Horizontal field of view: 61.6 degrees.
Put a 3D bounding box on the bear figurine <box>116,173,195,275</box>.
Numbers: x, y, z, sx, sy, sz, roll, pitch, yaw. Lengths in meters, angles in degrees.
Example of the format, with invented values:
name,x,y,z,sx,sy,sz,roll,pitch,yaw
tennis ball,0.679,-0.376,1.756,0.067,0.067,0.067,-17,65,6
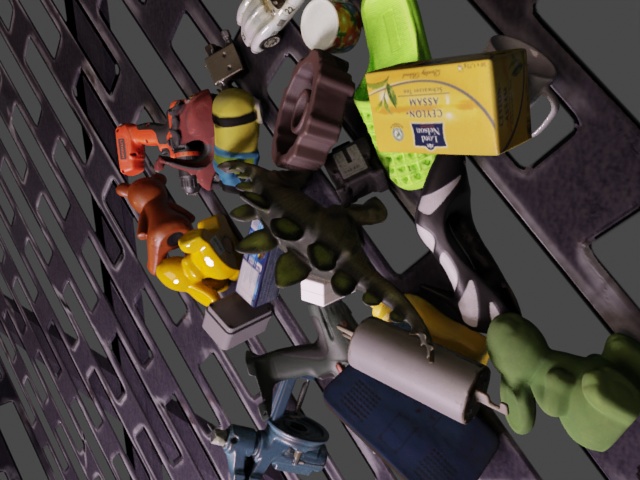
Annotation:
name,x,y,z,sx,sy,sz,roll,pitch,yaw
bear figurine,-0.341,-0.043,1.123,0.196,0.120,0.131,44,144,36

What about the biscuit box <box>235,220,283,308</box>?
name,x,y,z,sx,sy,sz,roll,pitch,yaw
biscuit box,-0.093,0.020,0.952,0.059,0.063,0.202,37,124,30

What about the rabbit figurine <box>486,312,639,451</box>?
name,x,y,z,sx,sy,sz,roll,pitch,yaw
rabbit figurine,0.274,0.154,0.630,0.170,0.121,0.158,34,141,26

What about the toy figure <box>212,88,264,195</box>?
name,x,y,z,sx,sy,sz,roll,pitch,yaw
toy figure,-0.145,-0.168,0.924,0.082,0.089,0.180,26,117,27

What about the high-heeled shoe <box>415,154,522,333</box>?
name,x,y,z,sx,sy,sz,roll,pitch,yaw
high-heeled shoe,0.199,-0.001,0.672,0.145,0.086,0.248,17,117,31

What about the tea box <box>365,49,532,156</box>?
name,x,y,z,sx,sy,sz,roll,pitch,yaw
tea box,0.136,-0.149,0.590,0.170,0.068,0.098,11,120,50

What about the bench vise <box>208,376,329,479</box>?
name,x,y,z,sx,sy,sz,roll,pitch,yaw
bench vise,-0.071,0.315,0.956,0.129,0.224,0.240,-158,88,-80

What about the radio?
name,x,y,z,sx,sy,sz,roll,pitch,yaw
radio,0.126,0.254,0.758,0.230,0.131,0.073,40,166,17

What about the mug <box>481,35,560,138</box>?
name,x,y,z,sx,sy,sz,roll,pitch,yaw
mug,0.212,-0.158,0.614,0.110,0.081,0.107,46,139,16

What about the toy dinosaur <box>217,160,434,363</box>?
name,x,y,z,sx,sy,sz,roll,pitch,yaw
toy dinosaur,-0.002,-0.002,0.768,0.472,0.198,0.105,34,128,27

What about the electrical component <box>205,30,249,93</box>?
name,x,y,z,sx,sy,sz,roll,pitch,yaw
electrical component,-0.165,-0.301,0.936,0.078,0.045,0.102,-30,84,15

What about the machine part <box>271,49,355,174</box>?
name,x,y,z,sx,sy,sz,roll,pitch,yaw
machine part,-0.014,-0.179,0.769,0.179,0.056,0.179,-47,36,50

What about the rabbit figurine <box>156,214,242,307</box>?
name,x,y,z,sx,sy,sz,roll,pitch,yaw
rabbit figurine,-0.235,0.050,1.048,0.173,0.122,0.162,-24,116,19

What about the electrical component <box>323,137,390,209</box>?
name,x,y,z,sx,sy,sz,roll,pitch,yaw
electrical component,0.045,-0.109,0.766,0.075,0.047,0.119,-22,52,7

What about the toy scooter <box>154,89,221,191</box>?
name,x,y,z,sx,sy,sz,roll,pitch,yaw
toy scooter,-0.233,-0.176,0.966,0.075,0.135,0.183,-144,51,-58

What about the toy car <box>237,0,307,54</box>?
name,x,y,z,sx,sy,sz,roll,pitch,yaw
toy car,-0.063,-0.366,0.811,0.202,0.056,0.073,-33,80,43

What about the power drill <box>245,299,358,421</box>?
name,x,y,z,sx,sy,sz,roll,pitch,yaw
power drill,-0.004,0.216,0.854,0.207,0.086,0.232,-21,79,1

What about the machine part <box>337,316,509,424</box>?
name,x,y,z,sx,sy,sz,roll,pitch,yaw
machine part,0.123,0.162,0.687,0.244,0.079,0.079,20,115,33
